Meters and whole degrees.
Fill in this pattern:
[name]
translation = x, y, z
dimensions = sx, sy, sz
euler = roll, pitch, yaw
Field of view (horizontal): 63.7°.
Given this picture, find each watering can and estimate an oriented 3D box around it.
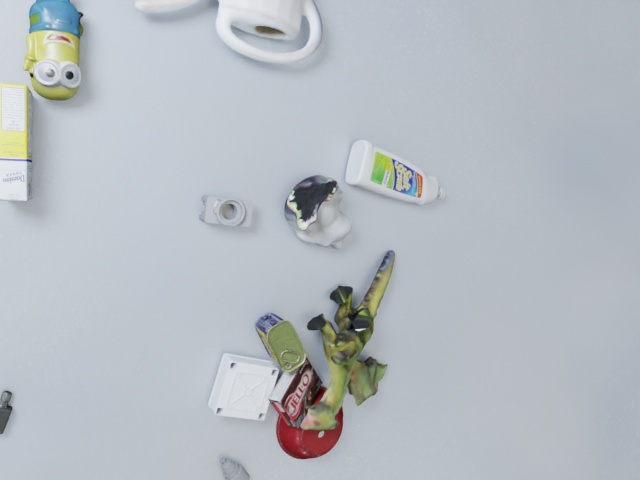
[watering can]
translation = -0.143, -0.456, 0.942
dimensions = 0.347, 0.104, 0.225
euler = 10, 89, -26

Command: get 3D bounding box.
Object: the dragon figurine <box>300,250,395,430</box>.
[dragon figurine]
translation = 0.088, 0.232, 1.116
dimensions = 0.417, 0.122, 0.238
euler = -45, 132, -34

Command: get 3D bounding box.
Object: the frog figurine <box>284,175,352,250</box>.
[frog figurine]
translation = 0.003, -0.054, 1.063
dimensions = 0.157, 0.123, 0.139
euler = 46, 62, -59
